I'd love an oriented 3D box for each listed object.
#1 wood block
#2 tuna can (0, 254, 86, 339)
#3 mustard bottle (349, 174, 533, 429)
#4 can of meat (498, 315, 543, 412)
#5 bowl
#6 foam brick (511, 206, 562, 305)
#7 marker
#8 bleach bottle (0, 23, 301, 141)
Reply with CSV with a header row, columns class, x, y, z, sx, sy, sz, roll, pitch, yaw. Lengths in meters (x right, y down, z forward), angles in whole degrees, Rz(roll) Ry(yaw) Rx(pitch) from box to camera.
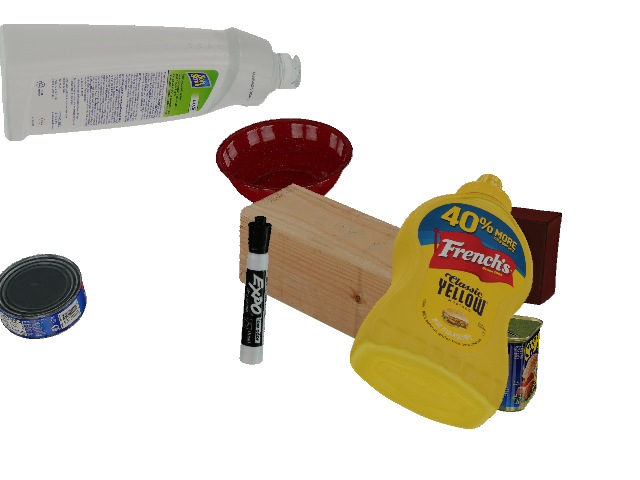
class,x,y,z,sx,sy,sz,roll,pitch,yaw
wood block,0.023,0.027,1.086,0.206,0.091,0.090,25,36,32
tuna can,-0.272,0.055,1.036,0.086,0.034,0.086,-2,43,1
mustard bottle,0.092,0.025,0.710,0.096,0.191,0.058,27,-40,-2
can of meat,0.208,0.134,1.179,0.058,0.084,0.102,6,11,23
bowl,-0.042,-0.083,1.268,0.162,0.055,0.162,-2,36,1
foam brick,0.183,0.013,0.958,0.053,0.078,0.051,8,16,25
marker,-0.052,0.040,0.857,0.020,0.121,0.020,4,14,-1
bleach bottle,-0.142,-0.137,0.912,0.250,0.068,0.103,-3,-31,-16
